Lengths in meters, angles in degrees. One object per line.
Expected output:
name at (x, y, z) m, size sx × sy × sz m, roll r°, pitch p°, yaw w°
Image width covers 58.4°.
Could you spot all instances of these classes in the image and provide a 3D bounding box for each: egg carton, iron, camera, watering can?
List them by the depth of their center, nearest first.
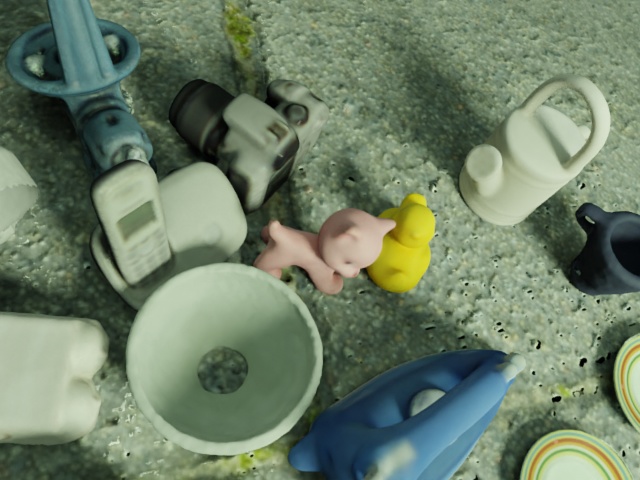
egg carton at (-0.257, 0.113, 0.475) m, size 0.150 × 0.069 × 0.107 m, roll 5°, pitch 65°, yaw -12°
iron at (0.106, 0.154, 0.510) m, size 0.259 × 0.141 × 0.118 m, roll -29°, pitch 76°, yaw -24°
camera at (-0.080, -0.126, 0.613) m, size 0.137 × 0.100 × 0.143 m, roll 36°, pitch 63°, yaw 4°
watering can at (0.234, -0.096, 0.628) m, size 0.101 × 0.194 × 0.173 m, roll 43°, pitch 63°, yaw 7°

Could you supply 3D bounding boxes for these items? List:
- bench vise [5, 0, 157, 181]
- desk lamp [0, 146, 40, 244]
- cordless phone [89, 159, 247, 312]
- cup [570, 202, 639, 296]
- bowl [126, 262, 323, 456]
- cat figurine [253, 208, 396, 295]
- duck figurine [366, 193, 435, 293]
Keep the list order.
bench vise at (-0.204, -0.161, 0.529) m, size 0.207 × 0.219 × 0.122 m, roll 42°, pitch 63°, yaw 7°
desk lamp at (-0.317, -0.051, 0.453) m, size 0.118 × 0.213 × 0.203 m, roll -38°, pitch 80°, yaw -26°
cordless phone at (-0.131, -0.024, 0.505) m, size 0.094 × 0.185 × 0.148 m, roll 43°, pitch 63°, yaw 7°
cup at (0.322, 0.017, 0.654) m, size 0.117 × 0.095 × 0.092 m, roll 46°, pitch 64°, yaw 9°
bowl at (-0.086, 0.109, 0.518) m, size 0.167 × 0.074 × 0.167 m, roll 6°, pitch 65°, yaw -12°
cat figurine at (0.005, 0.002, 0.567) m, size 0.128 × 0.117 × 0.067 m, roll 10°, pitch 64°, yaw -10°
duck figurine at (0.091, -0.001, 0.608) m, size 0.077 × 0.086 × 0.104 m, roll 16°, pitch 63°, yaw -7°
